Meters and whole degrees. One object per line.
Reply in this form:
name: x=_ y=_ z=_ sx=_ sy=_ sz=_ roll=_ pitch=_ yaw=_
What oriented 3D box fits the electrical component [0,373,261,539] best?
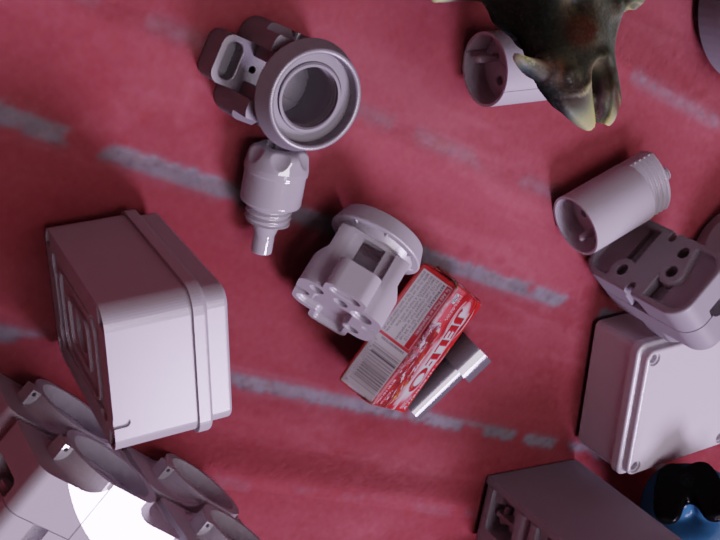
electrical component: x=-0.124 y=0.132 z=0.570 sx=0.060 sy=0.105 sz=0.186 roll=-51 pitch=129 yaw=-2

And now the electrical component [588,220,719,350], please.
electrical component: x=0.212 y=0.011 z=0.737 sx=0.053 sy=0.095 sz=0.059 roll=-49 pitch=129 yaw=-4

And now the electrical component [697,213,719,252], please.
electrical component: x=0.293 y=-0.007 z=0.793 sx=0.080 sy=0.080 sz=0.051 roll=-51 pitch=134 yaw=-2

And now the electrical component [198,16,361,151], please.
electrical component: x=-0.036 y=-0.094 z=0.551 sx=0.078 sy=0.057 sz=0.058 roll=17 pitch=102 yaw=-37

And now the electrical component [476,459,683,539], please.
electrical component: x=0.164 y=0.204 z=0.764 sx=0.089 sy=0.150 sz=0.061 roll=-3 pitch=113 yaw=-32

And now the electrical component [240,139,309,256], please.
electrical component: x=-0.049 y=-0.038 z=0.584 sx=0.035 sy=0.035 sz=0.061 roll=-2 pitch=116 yaw=-32

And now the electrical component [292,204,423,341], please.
electrical component: x=0.000 y=0.000 z=0.613 sx=0.058 sy=0.078 sz=0.057 roll=31 pitch=71 yaw=-1

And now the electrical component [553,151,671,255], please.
electrical component: x=0.175 y=-0.047 z=0.719 sx=0.081 sy=0.043 sz=0.043 roll=-29 pitch=125 yaw=-19

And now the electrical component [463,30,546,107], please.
electrical component: x=0.106 y=-0.122 z=0.638 sx=0.081 sy=0.043 sz=0.043 roll=-11 pitch=118 yaw=-29

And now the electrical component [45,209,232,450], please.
electrical component: x=-0.109 y=0.025 z=0.524 sx=0.057 sy=0.113 sz=0.078 roll=-12 pitch=118 yaw=-25

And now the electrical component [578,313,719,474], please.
electrical component: x=0.227 y=0.085 z=0.808 sx=0.109 sy=0.056 sz=0.108 roll=-11 pitch=118 yaw=-29
